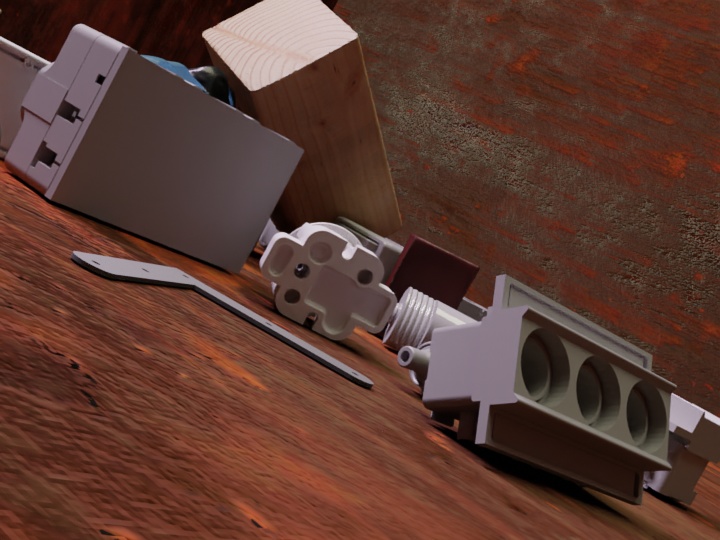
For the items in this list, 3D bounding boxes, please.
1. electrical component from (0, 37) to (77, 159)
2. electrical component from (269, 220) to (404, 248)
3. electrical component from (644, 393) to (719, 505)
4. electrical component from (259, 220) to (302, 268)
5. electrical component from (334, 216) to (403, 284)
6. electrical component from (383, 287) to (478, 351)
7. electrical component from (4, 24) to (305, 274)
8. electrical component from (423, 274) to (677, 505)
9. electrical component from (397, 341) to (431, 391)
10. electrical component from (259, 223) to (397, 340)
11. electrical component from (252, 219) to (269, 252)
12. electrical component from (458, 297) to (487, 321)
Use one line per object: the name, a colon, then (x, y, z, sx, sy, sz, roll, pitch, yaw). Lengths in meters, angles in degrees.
electrical component: (-0.221, -0.107, 0.627, 0.096, 0.061, 0.061, 26, 4, -45)
electrical component: (-0.019, -0.023, 1.115, 0.186, 0.060, 0.105, 28, 3, -10)
electrical component: (0.209, 0.118, 0.713, 0.081, 0.063, 0.042, 26, 4, -36)
electrical component: (-0.036, -0.026, 0.974, 0.096, 0.061, 0.061, 30, 3, 35)
electrical component: (0.000, 0.000, 0.845, 0.061, 0.061, 0.096, 26, 3, -34)
electrical component: (0.051, 0.044, 0.728, 0.081, 0.043, 0.043, 28, 3, -6)
electrical component: (-0.117, -0.067, 0.627, 0.062, 0.089, 0.150, 30, 3, 38)
electrical component: (0.093, 0.062, 0.524, 0.121, 0.078, 0.063, 26, -26, -37)
electrical component: (0.044, 0.053, 0.581, 0.061, 0.035, 0.035, 22, 6, -44)
electrical component: (-0.021, 0.004, 0.626, 0.078, 0.058, 0.057, 28, 6, -13)
electrical component: (-0.112, -0.050, 0.882, 0.064, 0.042, 0.081, 23, 4, -27)
electrical component: (0.072, 0.044, 0.866, 0.089, 0.050, 0.056, 26, 3, -35)
